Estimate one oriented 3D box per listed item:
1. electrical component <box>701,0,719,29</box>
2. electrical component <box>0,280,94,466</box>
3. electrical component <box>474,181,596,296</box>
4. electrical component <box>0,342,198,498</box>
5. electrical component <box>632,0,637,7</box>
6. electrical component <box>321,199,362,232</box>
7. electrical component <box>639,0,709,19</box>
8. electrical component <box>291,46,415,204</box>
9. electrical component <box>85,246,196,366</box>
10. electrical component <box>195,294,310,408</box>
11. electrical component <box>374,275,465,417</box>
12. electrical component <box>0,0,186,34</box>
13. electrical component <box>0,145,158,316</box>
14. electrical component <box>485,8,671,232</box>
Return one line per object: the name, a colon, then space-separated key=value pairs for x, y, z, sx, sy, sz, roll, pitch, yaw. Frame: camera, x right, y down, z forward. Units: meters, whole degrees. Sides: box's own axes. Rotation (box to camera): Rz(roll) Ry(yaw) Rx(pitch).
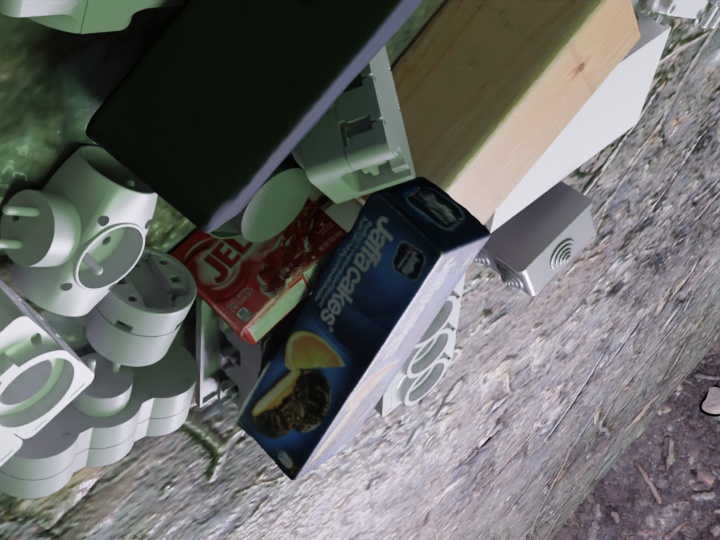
electrical component: x=0.282 y=-0.216 z=0.810 sx=0.083 sy=0.047 sz=0.075 roll=-15 pitch=140 yaw=-51
electrical component: x=-0.217 y=0.076 z=0.534 sx=0.150 sy=0.062 sz=0.089 roll=-44 pitch=155 yaw=-11
electrical component: x=0.142 y=-0.037 z=0.923 sx=0.100 sy=0.100 sz=0.048 roll=-44 pitch=143 yaw=-10
electrical component: x=-0.157 y=0.075 z=0.644 sx=0.138 sy=0.052 sz=0.073 roll=-24 pitch=146 yaw=-42
electrical component: x=0.186 y=-0.212 z=0.807 sx=0.044 sy=0.044 sz=0.065 roll=-56 pitch=160 yaw=16
electrical component: x=0.000 y=0.000 z=0.740 sx=0.062 sy=0.096 sz=0.061 roll=-41 pitch=154 yaw=-16
electrical component: x=0.257 y=-0.258 z=0.838 sx=0.078 sy=0.057 sz=0.113 roll=-13 pitch=138 yaw=-52
electrical component: x=-0.011 y=-0.088 z=0.594 sx=0.056 sy=0.089 sz=0.050 roll=-17 pitch=160 yaw=15
electrical component: x=-0.127 y=0.022 z=0.614 sx=0.055 sy=0.055 sz=0.047 roll=-20 pitch=147 yaw=-47
electrical component: x=-0.071 y=0.046 z=0.731 sx=0.079 sy=0.063 sz=0.121 roll=-33 pitch=152 yaw=-31
electrical component: x=0.038 y=0.052 z=0.922 sx=0.089 sy=0.062 sz=0.150 roll=-37 pitch=153 yaw=-23
electrical component: x=-0.110 y=-0.130 z=0.422 sx=0.089 sy=0.050 sz=0.055 roll=-20 pitch=143 yaw=-47
electrical component: x=-0.148 y=-0.019 z=0.529 sx=0.077 sy=0.044 sz=0.079 roll=-57 pitch=155 yaw=17
electrical component: x=0.151 y=-0.127 z=0.850 sx=0.186 sy=0.060 sz=0.105 roll=-36 pitch=153 yaw=-26
